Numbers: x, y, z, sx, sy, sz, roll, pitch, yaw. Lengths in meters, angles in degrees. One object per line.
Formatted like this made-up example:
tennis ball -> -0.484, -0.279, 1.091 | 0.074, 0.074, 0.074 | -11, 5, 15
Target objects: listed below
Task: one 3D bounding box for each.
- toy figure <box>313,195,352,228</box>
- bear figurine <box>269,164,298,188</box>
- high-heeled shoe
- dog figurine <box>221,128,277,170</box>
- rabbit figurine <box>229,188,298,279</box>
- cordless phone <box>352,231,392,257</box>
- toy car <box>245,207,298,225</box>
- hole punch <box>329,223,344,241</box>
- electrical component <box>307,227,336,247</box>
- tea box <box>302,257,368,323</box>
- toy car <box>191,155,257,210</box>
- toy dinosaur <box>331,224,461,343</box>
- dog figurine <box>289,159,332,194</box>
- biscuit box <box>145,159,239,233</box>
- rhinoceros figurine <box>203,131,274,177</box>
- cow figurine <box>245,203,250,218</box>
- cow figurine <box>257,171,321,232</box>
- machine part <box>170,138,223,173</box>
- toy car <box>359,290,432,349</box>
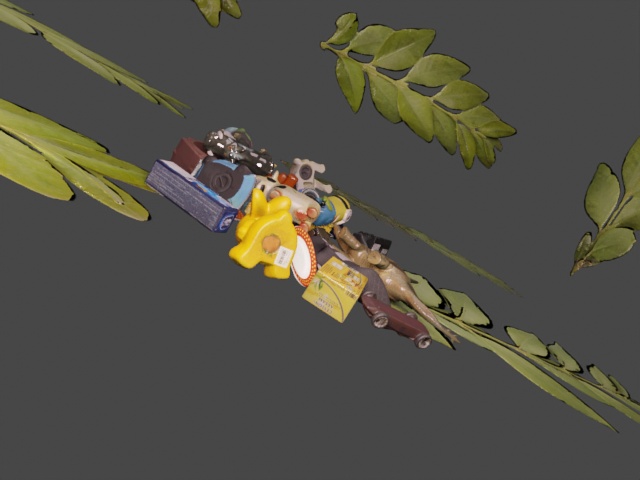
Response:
toy figure -> 0.020, -0.085, 1.513 | 0.180, 0.082, 0.089 | -3, -101, -48
bear figurine -> -0.126, -0.171, 1.641 | 0.120, 0.132, 0.196 | 30, -162, 2
high-heeled shoe -> 0.056, 0.086, 1.272 | 0.248, 0.086, 0.145 | 48, 160, -4
dog figurine -> -0.221, -0.253, 1.641 | 0.109, 0.191, 0.219 | 30, -154, 24
rabbit figurine -> -0.122, -0.017, 1.056 | 0.122, 0.162, 0.173 | 12, -178, -25
cordless phone -> 0.116, 0.006, 1.681 | 0.184, 0.088, 0.146 | 26, -172, 34
toy car -> -0.114, -0.049, 1.360 | 0.202, 0.056, 0.073 | 38, -160, 31
hole punch -> 0.032, -0.064, 1.695 | 0.116, 0.092, 0.142 | 32, -172, -14
electrical component -> -0.003, -0.004, 1.478 | 0.078, 0.045, 0.102 | 64, -157, 10
tea box -> 0.036, 0.098, 1.105 | 0.098, 0.068, 0.169 | 32, -166, 8
toy car -> -0.212, -0.116, 1.210 | 0.162, 0.109, 0.102 | 23, 166, 21
toy dinosaur -> 0.167, 0.095, 1.360 | 0.198, 0.105, 0.472 | 24, -162, -44
dog figurine -> -0.073, -0.197, 1.756 | 0.191, 0.121, 0.172 | 17, 132, 55
biscuit box -> -0.270, -0.092, 1.132 | 0.203, 0.062, 0.059 | 36, -168, 16
rhinoceros figurine -> -0.208, -0.217, 1.371 | 0.190, 0.073, 0.112 | 27, -156, -29
cow figurine -> -0.118, -0.018, 1.176 | 0.167, 0.068, 0.098 | 42, -153, 14
cow figurine -> -0.089, -0.103, 1.315 | 0.195, 0.085, 0.127 | 26, -157, 4
machine part -> -0.277, -0.184, 1.423 | 0.201, 0.087, 0.202 | 19, -164, -43
toy car -> 0.157, 0.172, 1.143 | 0.202, 0.053, 0.089 | 27, -157, -33
